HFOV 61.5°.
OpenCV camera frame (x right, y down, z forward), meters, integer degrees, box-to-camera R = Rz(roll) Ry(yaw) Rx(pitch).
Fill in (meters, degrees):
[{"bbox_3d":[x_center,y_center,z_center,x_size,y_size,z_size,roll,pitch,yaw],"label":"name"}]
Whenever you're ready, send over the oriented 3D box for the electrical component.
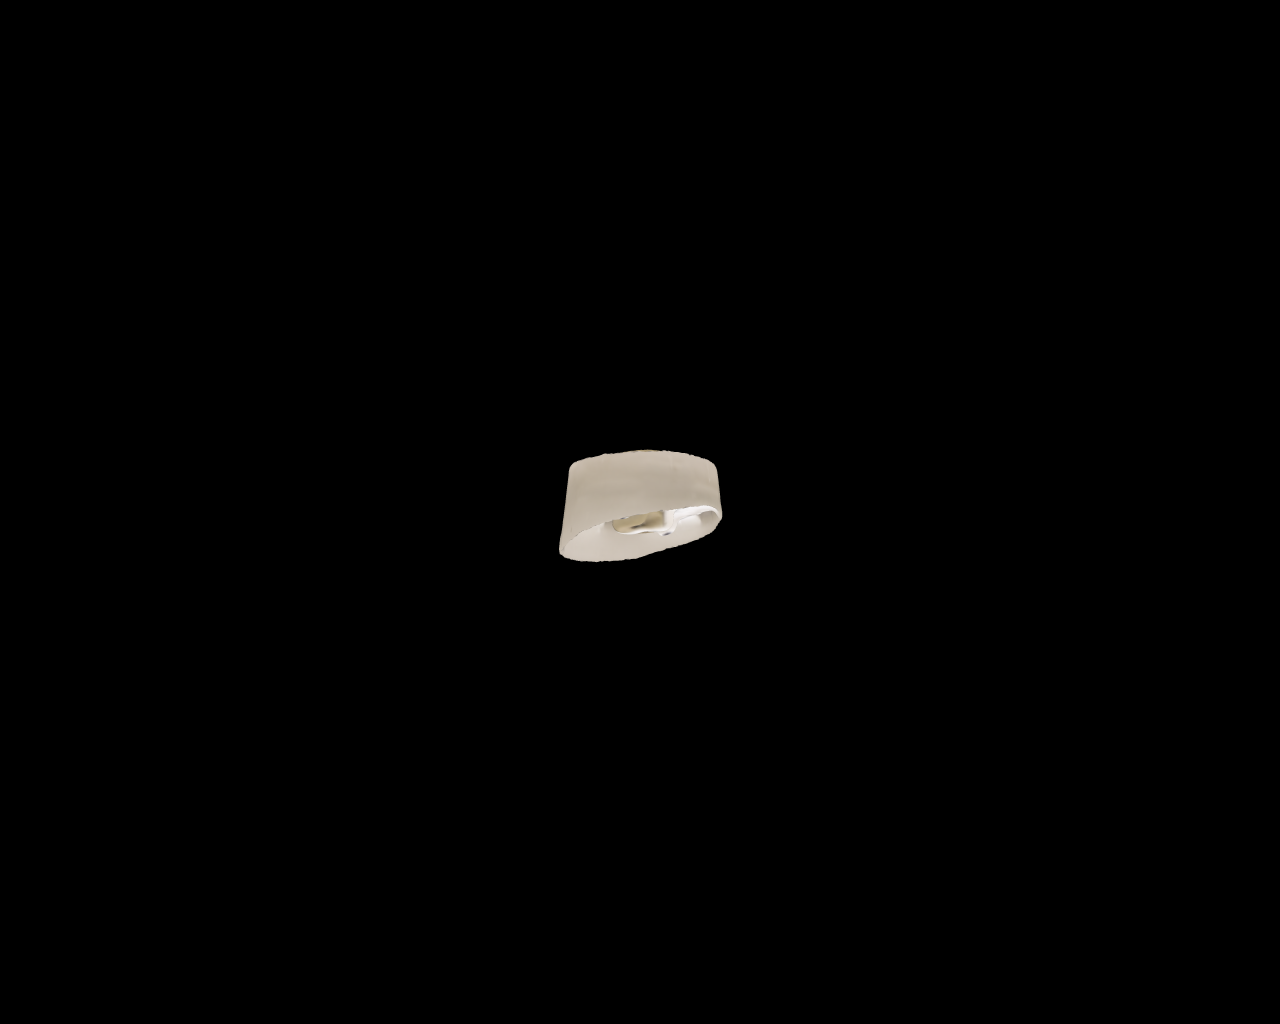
[{"bbox_3d":[0.001,-0.003,0.650,0.099,0.064,0.099,0,-11,0],"label":"electrical component"}]
